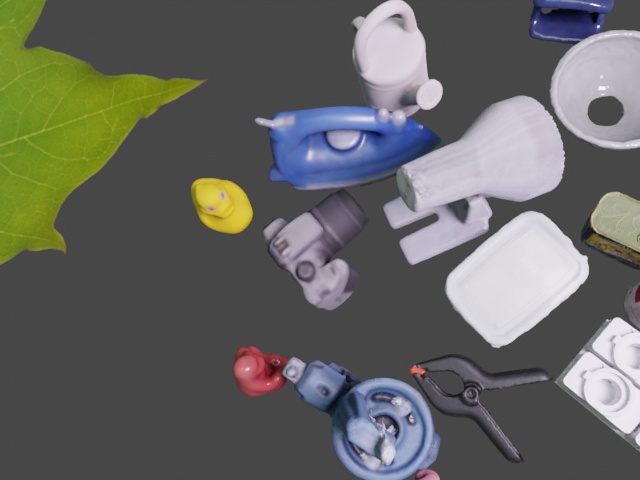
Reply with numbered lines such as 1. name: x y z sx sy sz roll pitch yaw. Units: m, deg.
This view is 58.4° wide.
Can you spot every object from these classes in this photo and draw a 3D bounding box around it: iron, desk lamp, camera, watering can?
1. iron: 0.040 -0.150 0.798 0.258 0.142 0.118 -5 75 12
2. desk lamp: 0.177 -0.066 0.708 0.203 0.214 0.118 -26 72 6
3. camera: 0.007 0.003 0.789 0.137 0.101 0.143 -40 71 1
4. watering can: 0.101 -0.247 0.780 0.172 0.194 0.101 30 85 18

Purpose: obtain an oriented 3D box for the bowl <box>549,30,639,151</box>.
1. bowl: 0.390 -0.187 0.762 0.167 0.075 0.167 -3 76 12

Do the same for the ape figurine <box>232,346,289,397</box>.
1. ape figurine: -0.088 0.175 0.774 0.076 0.092 0.077 -40 71 1

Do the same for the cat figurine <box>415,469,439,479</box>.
1. cat figurine: 0.086 0.327 0.683 0.127 0.118 0.067 -20 73 8

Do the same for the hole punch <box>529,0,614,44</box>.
1. hole punch: 0.350 -0.342 0.800 0.108 0.091 0.101 12 79 16

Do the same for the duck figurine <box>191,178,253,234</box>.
1. duck figurine: -0.157 -0.060 0.850 0.104 0.086 0.077 38 87 19

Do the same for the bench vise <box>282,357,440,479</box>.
1. bench vise: 0.035 0.214 0.669 0.207 0.220 0.121 11 79 15
